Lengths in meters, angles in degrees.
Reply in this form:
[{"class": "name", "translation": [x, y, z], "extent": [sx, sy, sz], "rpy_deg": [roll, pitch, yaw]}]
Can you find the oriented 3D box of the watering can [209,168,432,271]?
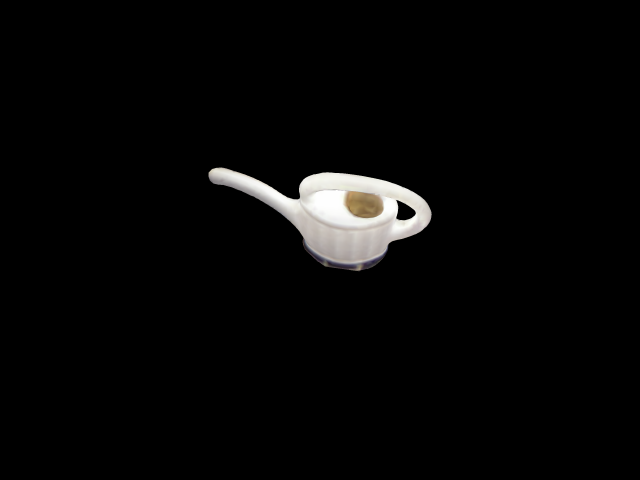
[{"class": "watering can", "translation": [0.003, -0.043, 0.850], "extent": [0.348, 0.106, 0.219], "rpy_deg": [8, -30, 5]}]
